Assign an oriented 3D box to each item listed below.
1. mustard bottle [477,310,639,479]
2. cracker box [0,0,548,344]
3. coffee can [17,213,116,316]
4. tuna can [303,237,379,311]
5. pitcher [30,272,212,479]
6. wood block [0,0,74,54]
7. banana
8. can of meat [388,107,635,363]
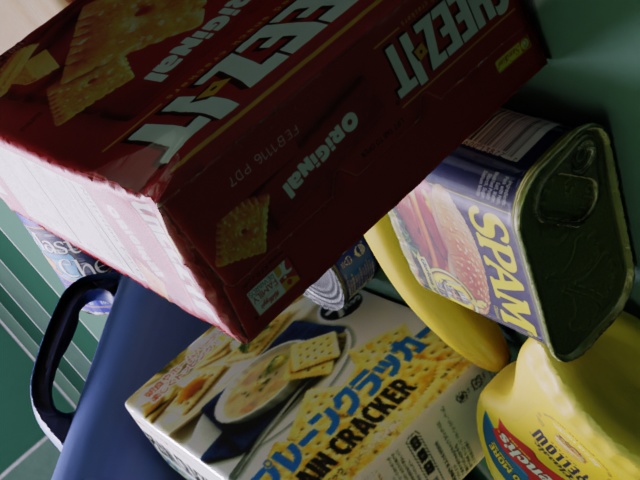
[{"bbox_3d":[0.126,0.100,0.541,0.096,0.058,0.192,43,159,12],"label":"mustard bottle"},{"bbox_3d":[-0.044,-0.064,0.442,0.214,0.164,0.072,21,149,51],"label":"cracker box"},{"bbox_3d":[-0.196,-0.018,0.916,0.103,0.102,0.140,30,153,40],"label":"coffee can"},{"bbox_3d":[-0.004,0.001,0.661,0.086,0.033,0.086,41,159,20],"label":"tuna can"},{"bbox_3d":[-0.137,0.132,0.822,0.149,0.242,0.145,-16,133,36],"label":"pitcher"},{"bbox_3d":[-0.169,-0.170,0.576,0.090,0.090,0.206,-29,103,41],"label":"wood block"},{"bbox_3d":[0.049,-0.006,0.539,0.070,0.037,0.197,29,152,42],"label":"banana"},{"bbox_3d":[0.076,-0.009,0.446,0.084,0.057,0.102,26,150,44],"label":"can of meat"}]
